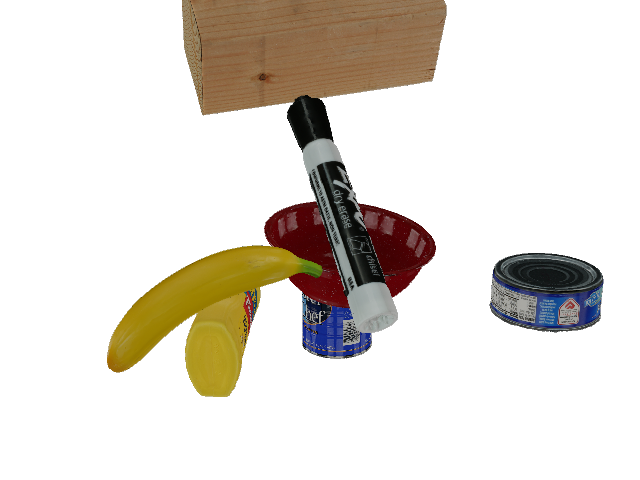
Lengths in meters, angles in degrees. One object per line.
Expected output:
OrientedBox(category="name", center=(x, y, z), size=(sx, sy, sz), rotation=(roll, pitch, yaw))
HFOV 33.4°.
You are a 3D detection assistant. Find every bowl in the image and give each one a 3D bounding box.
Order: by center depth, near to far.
OrientedBox(category="bowl", center=(0.025, 0.019, 1.006), size=(0.162, 0.055, 0.162), rotation=(5, 24, -3))

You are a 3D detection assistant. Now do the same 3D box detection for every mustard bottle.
OrientedBox(category="mustard bottle", center=(-0.102, 0.081, 1.174), size=(0.058, 0.096, 0.191), rotation=(1, 27, 6))

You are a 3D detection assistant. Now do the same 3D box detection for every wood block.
OrientedBox(category="wood block", center=(-0.008, -0.181, 0.910), size=(0.206, 0.090, 0.091), rotation=(-10, -35, -11))

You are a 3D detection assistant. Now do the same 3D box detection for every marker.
OrientedBox(category="marker", center=(0.008, -0.016, 0.480), size=(0.020, 0.121, 0.020), rotation=(-14, -28, -8))

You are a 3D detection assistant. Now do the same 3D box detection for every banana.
OrientedBox(category="banana", center=(-0.098, 0.049, 0.853), size=(0.198, 0.069, 0.037), rotation=(-24, 36, 10))

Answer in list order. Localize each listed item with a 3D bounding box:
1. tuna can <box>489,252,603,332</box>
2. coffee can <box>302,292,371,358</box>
OrientedBox(category="tuna can", center=(0.176, 0.039, 0.831), size=(0.086, 0.034, 0.086), rotation=(0, 19, 0))
OrientedBox(category="coffee can", center=(0.024, 0.083, 1.524), size=(0.103, 0.140, 0.103), rotation=(0, 21, 0))
